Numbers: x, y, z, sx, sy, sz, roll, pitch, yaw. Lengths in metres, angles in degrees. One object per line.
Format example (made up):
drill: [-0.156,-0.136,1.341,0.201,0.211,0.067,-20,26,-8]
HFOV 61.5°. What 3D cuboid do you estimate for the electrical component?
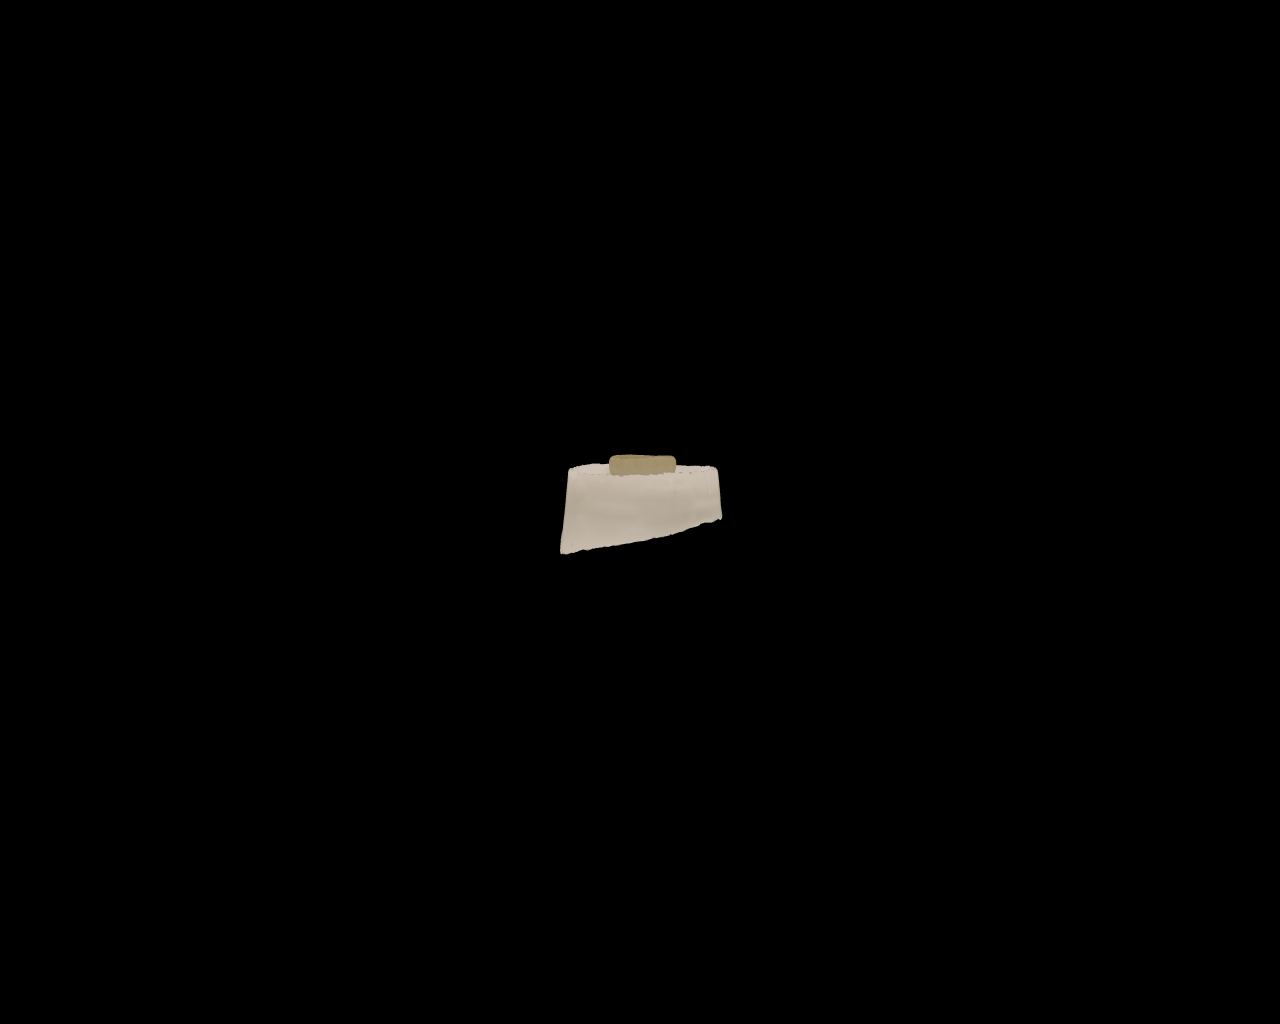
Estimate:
electrical component: [0.001,-0.003,0.650,0.099,0.064,0.099,0,7,0]
